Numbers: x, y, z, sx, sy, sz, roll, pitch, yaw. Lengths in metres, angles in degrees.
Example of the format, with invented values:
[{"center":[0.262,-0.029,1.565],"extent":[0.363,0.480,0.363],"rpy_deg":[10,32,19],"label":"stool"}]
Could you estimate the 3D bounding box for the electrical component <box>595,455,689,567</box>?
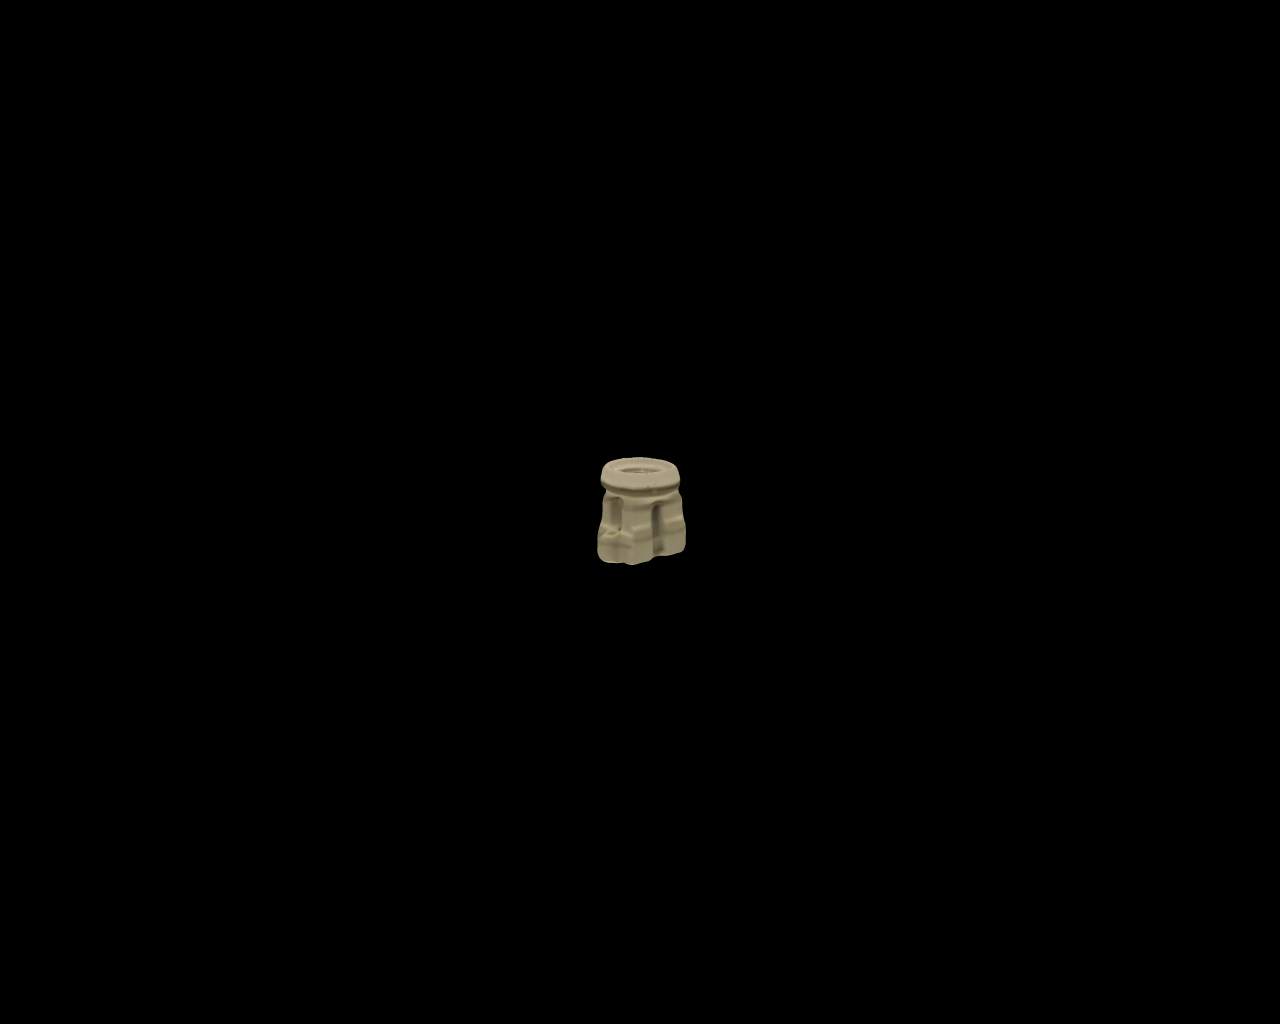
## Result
[{"center":[0.001,-0.003,0.650],"extent":[0.066,0.055,0.048],"rpy_deg":[-14,22,-36],"label":"electrical component"}]
